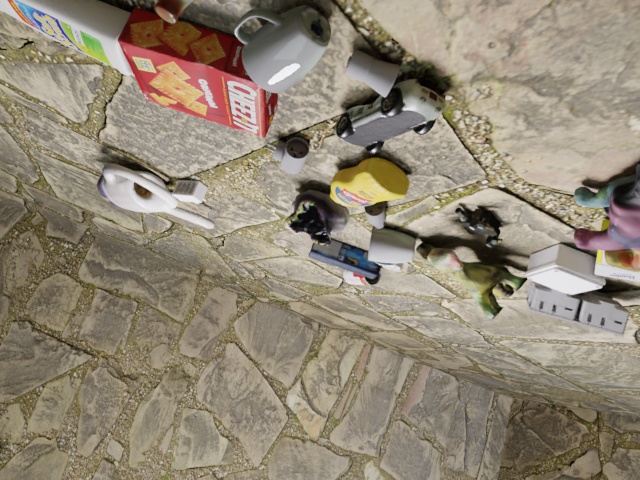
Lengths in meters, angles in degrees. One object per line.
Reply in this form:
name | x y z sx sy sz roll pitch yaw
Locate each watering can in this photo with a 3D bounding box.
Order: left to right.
watering can | -0.477 -0.116 1.457 0.224 0.105 0.342 6 158 39

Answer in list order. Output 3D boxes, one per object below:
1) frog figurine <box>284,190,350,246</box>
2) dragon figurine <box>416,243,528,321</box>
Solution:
frog figurine | 0.004 -0.059 1.175 0.137 0.121 0.161 3 -166 19
dragon figurine | 0.337 0.068 1.187 0.245 0.122 0.408 35 -173 19
